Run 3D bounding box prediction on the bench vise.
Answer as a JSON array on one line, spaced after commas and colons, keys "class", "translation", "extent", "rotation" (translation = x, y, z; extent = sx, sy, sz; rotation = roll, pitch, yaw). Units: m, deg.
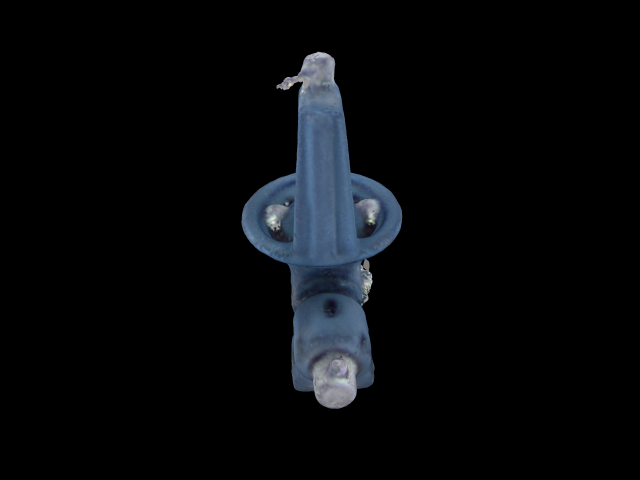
[{"class": "bench vise", "translation": [0.015, -0.002, 0.403], "extent": [0.121, 0.220, 0.207], "rotation": [-18, 56, -12]}]
